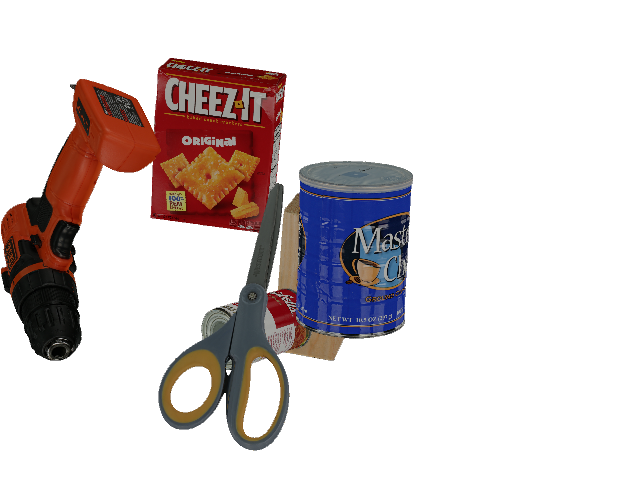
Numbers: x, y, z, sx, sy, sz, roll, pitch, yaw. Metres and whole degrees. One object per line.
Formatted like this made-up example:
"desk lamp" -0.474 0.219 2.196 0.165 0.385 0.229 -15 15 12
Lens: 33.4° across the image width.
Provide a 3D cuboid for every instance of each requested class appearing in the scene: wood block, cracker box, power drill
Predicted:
"wood block" -0.007 0.049 1.480 0.090 0.206 0.090 9 22 10
"cracker box" -0.140 -0.126 1.442 0.164 0.214 0.072 9 23 5
"power drill" -0.198 -0.020 0.856 0.057 0.188 0.184 18 26 -36

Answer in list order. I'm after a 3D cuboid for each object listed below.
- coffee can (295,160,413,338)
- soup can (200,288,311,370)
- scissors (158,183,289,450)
"coffee can" 0.030 0.006 0.976 0.103 0.140 0.103 2 16 -1
"soup can" -0.068 0.094 1.139 0.102 0.068 0.069 -14 9 -43
"scissors" -0.065 0.050 0.736 0.096 0.202 0.016 -8 -32 2
